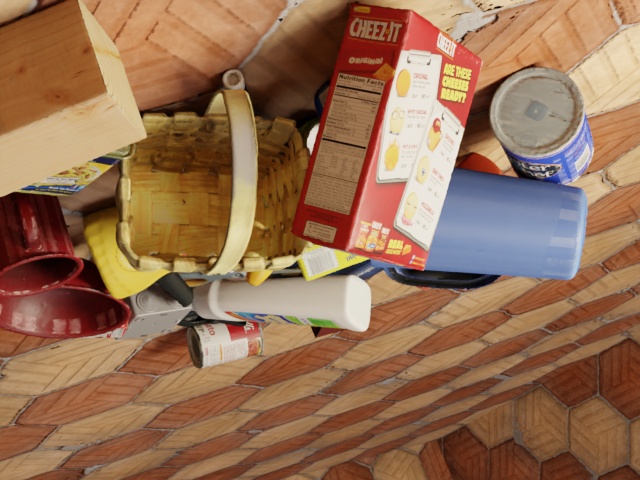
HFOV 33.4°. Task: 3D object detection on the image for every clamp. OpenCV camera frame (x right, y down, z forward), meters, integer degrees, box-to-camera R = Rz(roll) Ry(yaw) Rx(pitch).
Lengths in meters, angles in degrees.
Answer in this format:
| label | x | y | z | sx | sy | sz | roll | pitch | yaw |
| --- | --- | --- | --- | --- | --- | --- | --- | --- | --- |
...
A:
| label | x | y | z | sx | sy | sz | roll | pitch | yaw |
| --- | --- | --- | --- | --- | --- | --- | --- | --- | --- |
| clamp | -0.200 | 0.031 | 1.269 | 0.164 | 0.036 | 0.210 | 4 | 149 | -29 |
| clamp | -0.139 | 0.095 | 1.521 | 0.171 | 0.039 | 0.120 | 1 | 150 | -45 |

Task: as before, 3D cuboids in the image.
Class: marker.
| label | x | y | z | sx | sy | sz | roll | pitch | yaw |
| --- | --- | --- | --- | --- | --- | --- | --- | --- | --- |
| marker | -0.073 | -0.126 | 1.012 | 0.020 | 0.020 | 0.121 | -20 | 161 | -2 |

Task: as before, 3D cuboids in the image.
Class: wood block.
| label | x | y | z | sx | sy | sz | roll | pitch | yaw |
| --- | --- | --- | --- | --- | --- | --- | --- | --- | --- |
| wood block | -0.252 | -0.093 | 0.815 | 0.206 | 0.090 | 0.090 | -22 | 161 | 3 |

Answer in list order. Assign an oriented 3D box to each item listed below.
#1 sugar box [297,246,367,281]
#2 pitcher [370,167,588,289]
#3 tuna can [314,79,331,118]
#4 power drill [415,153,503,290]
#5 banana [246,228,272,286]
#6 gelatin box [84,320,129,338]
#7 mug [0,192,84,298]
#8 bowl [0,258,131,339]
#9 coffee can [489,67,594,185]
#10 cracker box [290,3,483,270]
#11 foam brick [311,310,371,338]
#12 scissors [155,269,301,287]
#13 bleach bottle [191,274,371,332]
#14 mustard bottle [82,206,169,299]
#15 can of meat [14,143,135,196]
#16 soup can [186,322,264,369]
| label | x | y | z | sx | sy | sz | roll | pitch | yaw |
| --- | --- | --- | --- | --- | --- | --- | --- | --- | --- |
| sugar box | 0.004 | -0.022 | 1.170 | 0.093 | 0.048 | 0.176 | -19 | -156 | -4 |
| pitcher | 0.181 | -0.013 | 1.248 | 0.243 | 0.145 | 0.149 | 7 | 175 | 9 |
| tuna can | 0.038 | -0.138 | 1.068 | 0.086 | 0.034 | 0.086 | -18 | 161 | -7 |
| power drill | 0.190 | -0.034 | 1.414 | 0.184 | 0.057 | 0.188 | -46 | 161 | -22 |
| banana | -0.014 | -0.017 | 1.277 | 0.197 | 0.069 | 0.037 | -27 | -179 | -22 |
| gelatin box | -0.283 | 0.101 | 1.314 | 0.089 | 0.030 | 0.073 | 1 | 166 | -14 |
| mug | -0.285 | -0.004 | 1.034 | 0.093 | 0.081 | 0.117 | -14 | 160 | -18 |
| bowl | -0.295 | 0.059 | 1.205 | 0.162 | 0.055 | 0.162 | -2 | 155 | -1 |
| coffee can | 0.255 | -0.125 | 1.218 | 0.103 | 0.103 | 0.140 | -25 | 161 | 12 |
| cracker box | 0.063 | -0.089 | 0.978 | 0.072 | 0.214 | 0.164 | 15 | -179 | 31 |
| foam brick | 0.024 | 0.096 | 1.480 | 0.078 | 0.053 | 0.051 | -15 | 161 | -17 |
| scissors | -0.114 | 0.032 | 1.337 | 0.202 | 0.016 | 0.096 | -7 | 153 | 7 |
| bleach bottle | -0.066 | 0.082 | 1.420 | 0.251 | 0.068 | 0.102 | -1 | 165 | 20 |
| mustard bottle | -0.149 | -0.013 | 1.143 | 0.191 | 0.096 | 0.058 | -21 | -157 | -5 |
| can of meat | -0.227 | -0.080 | 0.926 | 0.084 | 0.057 | 0.101 | -31 | 158 | 35 |
| soup can | -0.145 | 0.154 | 1.631 | 0.102 | 0.068 | 0.069 | -11 | 159 | -23 |
